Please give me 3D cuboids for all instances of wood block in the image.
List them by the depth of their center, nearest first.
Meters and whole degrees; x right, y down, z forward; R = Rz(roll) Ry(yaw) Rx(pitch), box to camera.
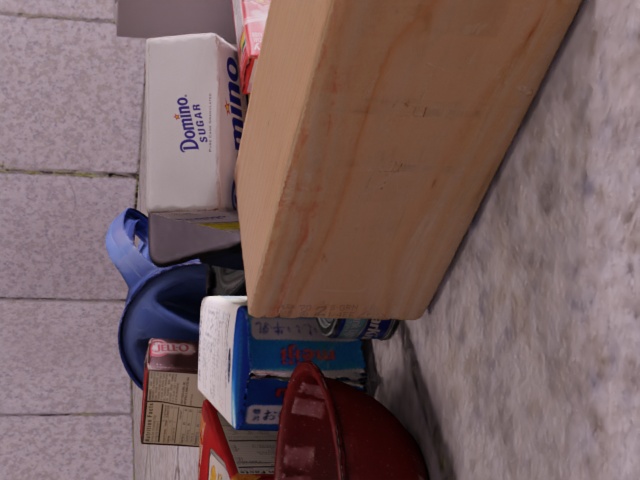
[{"bbox_3d":[0.024,-0.059,0.450,0.206,0.090,0.091,108,159,-51],"label":"wood block"}]

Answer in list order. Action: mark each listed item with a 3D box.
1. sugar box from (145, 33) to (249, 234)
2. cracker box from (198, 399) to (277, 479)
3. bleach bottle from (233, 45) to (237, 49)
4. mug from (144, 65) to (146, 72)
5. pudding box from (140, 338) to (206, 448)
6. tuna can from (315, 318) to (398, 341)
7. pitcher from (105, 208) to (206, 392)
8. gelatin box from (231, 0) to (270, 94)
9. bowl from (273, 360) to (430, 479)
[{"bbox_3d":[-0.048,-0.053,0.619,0.176,0.048,0.093,15,-106,-78],"label":"sugar box"},{"bbox_3d":[-0.041,0.222,0.744,0.214,0.072,0.164,-140,53,-73],"label":"cracker box"},{"bbox_3d":[-0.059,-0.119,0.890,0.102,0.068,0.251,-82,-2,-54],"label":"bleach bottle"},{"bbox_3d":[-0.099,-0.155,0.961,0.081,0.117,0.093,-100,12,-61],"label":"mug"},{"bbox_3d":[-0.086,0.126,0.859,0.039,0.113,0.090,-93,12,-51],"label":"pudding box"},{"bbox_3d":[0.019,0.012,0.586,0.086,0.033,0.086,-178,90,-78],"label":"tuna can"},{"bbox_3d":[-0.124,0.039,0.995,0.243,0.145,0.149,-116,29,-70],"label":"pitcher"},{"bbox_3d":[0.001,-0.108,0.557,0.030,0.089,0.073,109,159,-49],"label":"gelatin box"},{"bbox_3d":[0.017,0.141,0.529,0.162,0.055,0.162,-178,90,-77],"label":"bowl"}]
